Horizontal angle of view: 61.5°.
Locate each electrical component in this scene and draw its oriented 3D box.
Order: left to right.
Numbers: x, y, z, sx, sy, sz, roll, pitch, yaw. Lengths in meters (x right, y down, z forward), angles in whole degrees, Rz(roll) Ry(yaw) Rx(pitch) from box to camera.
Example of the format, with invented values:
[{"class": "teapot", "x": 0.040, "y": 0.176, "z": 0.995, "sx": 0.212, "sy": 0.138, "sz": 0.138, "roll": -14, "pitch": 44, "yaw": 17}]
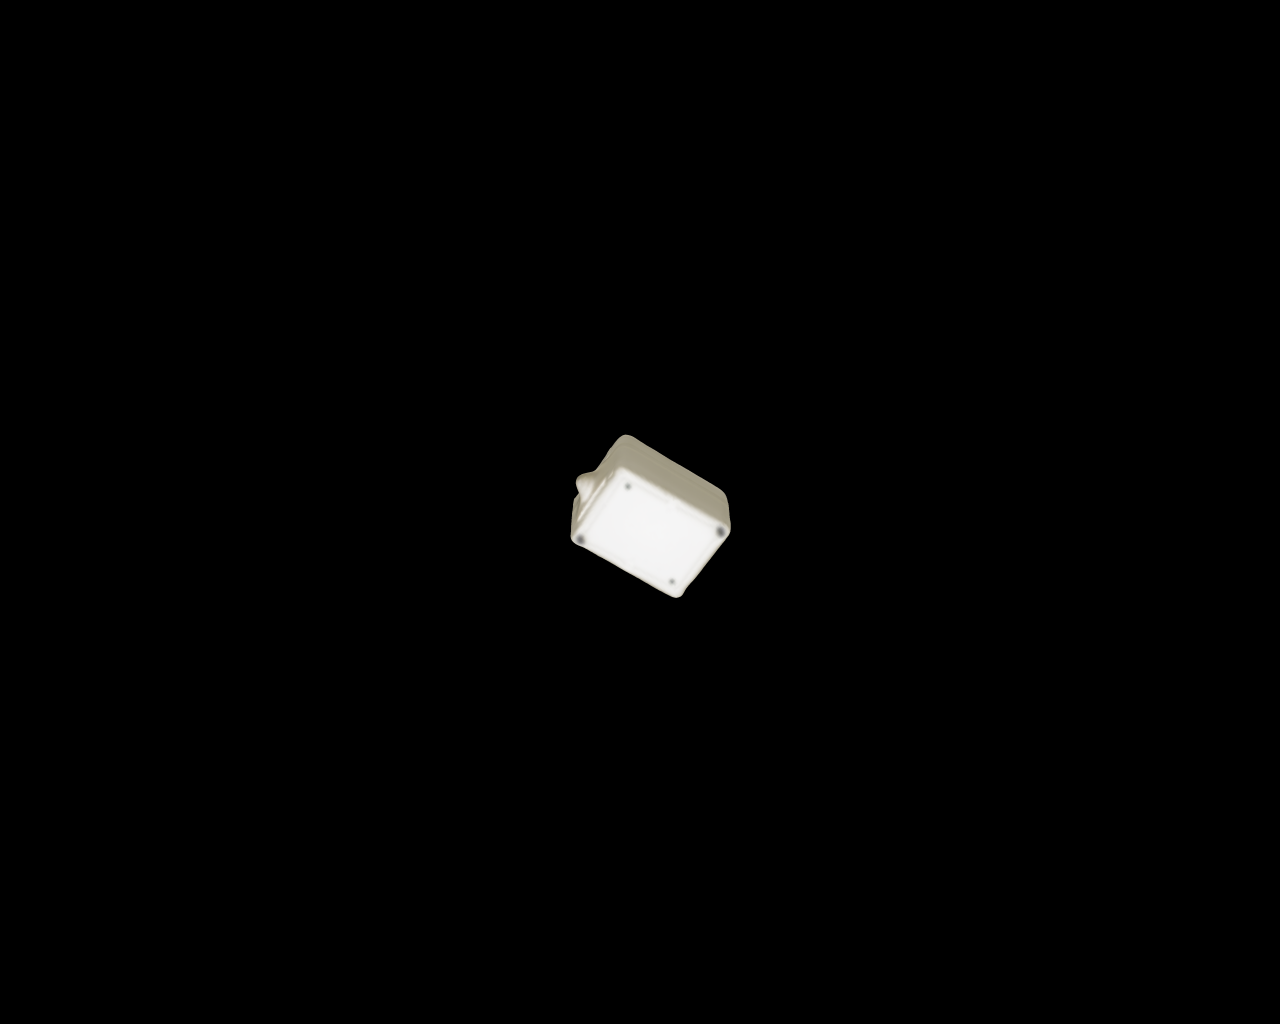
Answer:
[{"class": "electrical component", "x": 0.001, "y": -0.003, "z": 0.650, "sx": 0.096, "sy": 0.061, "sz": 0.061, "roll": 30, "pitch": 23, "yaw": -14}]
